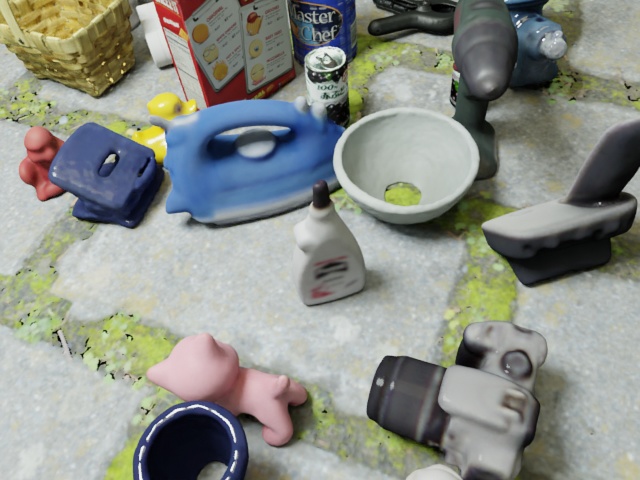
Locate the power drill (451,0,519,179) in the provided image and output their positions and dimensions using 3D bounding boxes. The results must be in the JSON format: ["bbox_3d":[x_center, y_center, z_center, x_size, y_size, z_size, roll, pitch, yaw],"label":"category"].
[{"bbox_3d":[0.181,-0.174,0.661,0.075,0.209,0.229,3,54,8],"label":"power drill"}]

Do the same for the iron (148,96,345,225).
[{"bbox_3d":[-0.069,-0.115,0.684,0.258,0.142,0.118,-13,53,-4],"label":"iron"}]

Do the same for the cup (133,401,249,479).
[{"bbox_3d":[-0.096,0.205,0.475,0.091,0.095,0.117,-14,53,-5],"label":"cup"}]

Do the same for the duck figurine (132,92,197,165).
[{"bbox_3d":[-0.203,-0.154,0.761,0.104,0.086,0.077,-19,54,-8],"label":"duck figurine"}]

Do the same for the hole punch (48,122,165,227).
[{"bbox_3d":[-0.260,-0.084,0.711,0.101,0.091,0.109,9,55,12],"label":"hole punch"}]

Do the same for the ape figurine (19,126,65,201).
[{"bbox_3d":[-0.349,-0.106,0.735,0.077,0.092,0.076,7,54,11],"label":"ape figurine"}]

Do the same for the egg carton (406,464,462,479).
[{"bbox_3d":[0.088,0.257,0.434,0.107,0.069,0.150,-20,54,-9],"label":"egg carton"}]

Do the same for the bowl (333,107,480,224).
[{"bbox_3d":[0.100,-0.077,0.680,0.167,0.075,0.167,-3,53,4],"label":"bowl"}]

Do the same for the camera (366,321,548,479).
[{"bbox_3d":[0.118,0.132,0.506,0.136,0.101,0.143,15,56,16],"label":"camera"}]

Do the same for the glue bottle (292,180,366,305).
[{"bbox_3d":[0.005,0.002,0.568,0.078,0.173,0.037,-19,53,-8],"label":"glue bottle"}]

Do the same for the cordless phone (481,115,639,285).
[{"bbox_3d":[0.250,-0.048,0.574,0.147,0.185,0.094,-19,54,-8],"label":"cordless phone"}]

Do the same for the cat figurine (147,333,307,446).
[{"bbox_3d":[-0.082,0.126,0.519,0.127,0.118,0.067,9,55,12],"label":"cat figurine"}]

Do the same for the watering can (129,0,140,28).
[{"bbox_3d":[-0.359,-0.441,0.924,0.173,0.194,0.100,-14,53,-4],"label":"watering can"}]

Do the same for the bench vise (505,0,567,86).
[{"bbox_3d":[0.287,-0.335,0.764,0.121,0.220,0.207,-26,55,-13],"label":"bench vise"}]

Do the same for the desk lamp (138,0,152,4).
[{"bbox_3d":[-0.316,-0.526,0.971,0.202,0.214,0.118,31,62,26],"label":"desk lamp"}]
